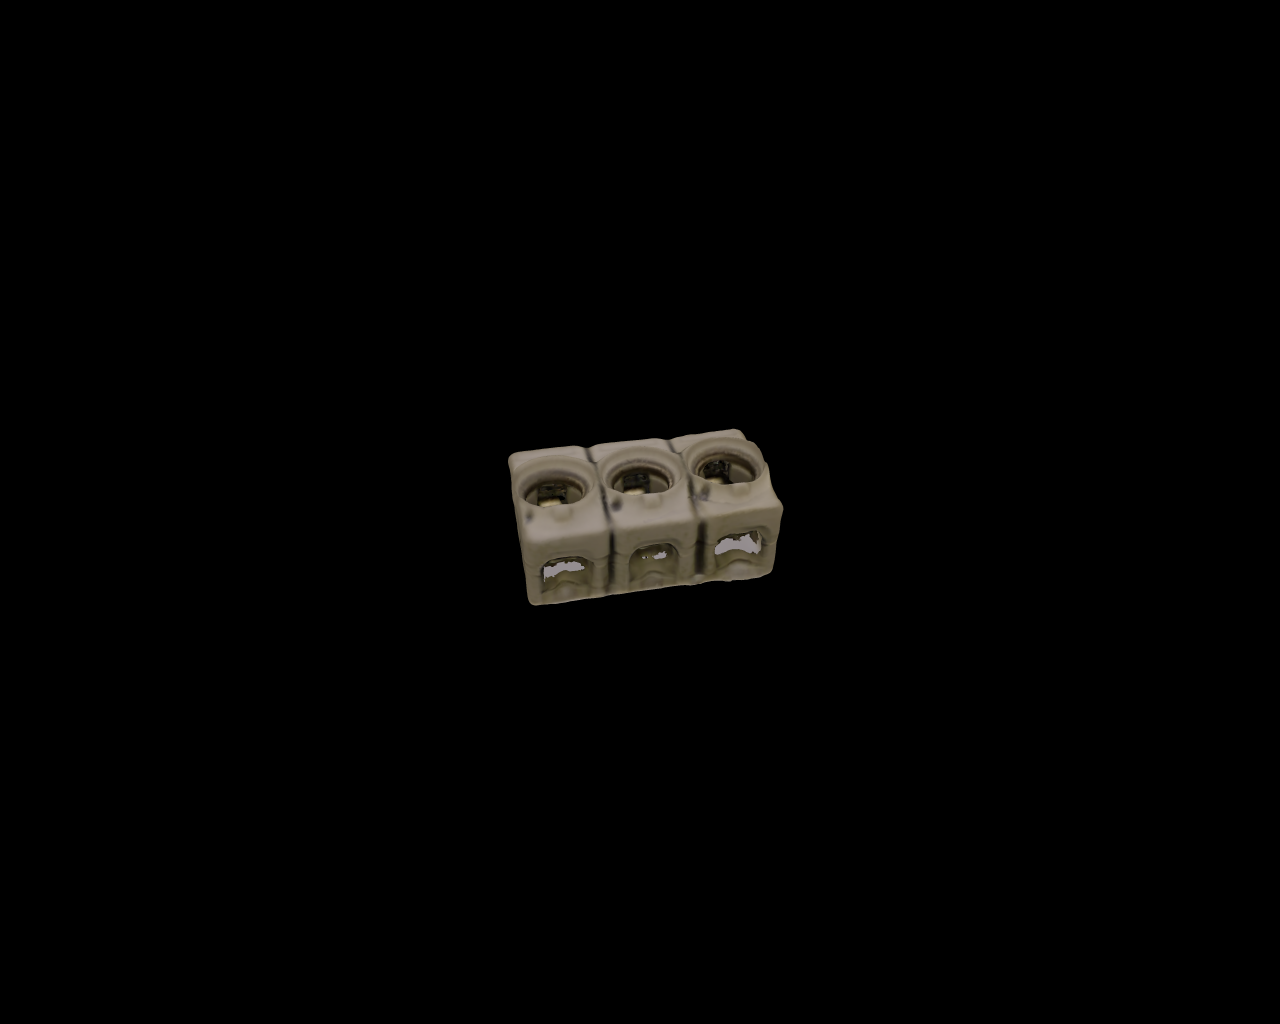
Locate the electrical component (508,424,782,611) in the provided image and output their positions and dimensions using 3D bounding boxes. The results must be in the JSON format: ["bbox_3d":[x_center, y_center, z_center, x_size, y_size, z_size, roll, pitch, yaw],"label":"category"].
[{"bbox_3d":[0.001,-0.003,0.650,0.150,0.061,0.090,-7,39,-9],"label":"electrical component"}]
